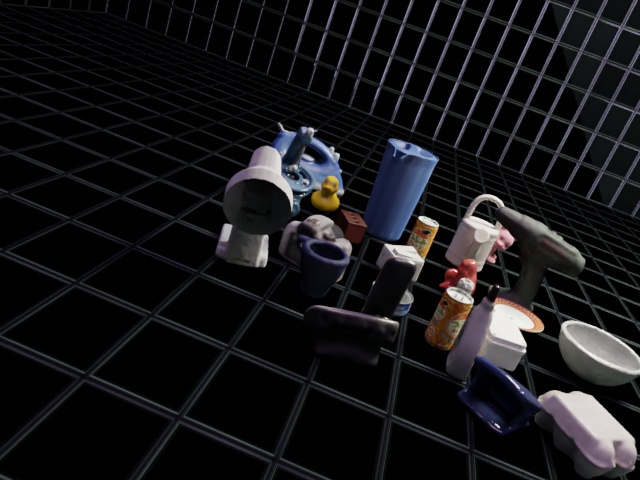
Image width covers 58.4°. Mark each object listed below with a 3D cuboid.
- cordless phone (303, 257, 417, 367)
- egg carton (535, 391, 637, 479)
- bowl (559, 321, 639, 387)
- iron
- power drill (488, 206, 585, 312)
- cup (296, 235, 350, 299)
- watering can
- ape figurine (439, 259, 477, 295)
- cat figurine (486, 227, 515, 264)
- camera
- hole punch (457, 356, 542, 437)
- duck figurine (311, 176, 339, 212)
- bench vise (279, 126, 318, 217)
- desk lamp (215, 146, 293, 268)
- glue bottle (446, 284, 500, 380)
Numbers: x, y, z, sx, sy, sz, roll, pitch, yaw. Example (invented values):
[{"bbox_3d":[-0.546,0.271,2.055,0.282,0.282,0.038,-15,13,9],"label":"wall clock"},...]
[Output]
[{"bbox_3d":[0.064,0.096,0.904,0.148,0.185,0.094,12,23,-19],"label":"cordless phone"},{"bbox_3d":[0.409,0.298,0.887,0.107,0.069,0.150,9,24,-25],"label":"egg carton"},{"bbox_3d":[0.544,0.237,1.139,0.167,0.075,0.167,18,22,-7],"label":"bowl"},{"bbox_3d":[-0.033,-0.233,1.644,0.258,0.141,0.118,18,22,-6],"label":"iron"},{"bbox_3d":[0.475,0.054,1.327,0.229,0.208,0.076,24,22,8],"label":"power drill"},{"bbox_3d":[-0.012,0.052,1.061,0.117,0.095,0.092,34,26,31],"label":"cup"},{"bbox_3d":[0.405,-0.020,1.458,0.101,0.194,0.172,15,23,-14],"label":"watering can"},{"bbox_3d":[0.320,0.083,1.281,0.076,0.092,0.077,17,22,-8],"label":"ape figurine"},{"bbox_3d":[0.476,-0.004,1.585,0.127,0.118,0.067,26,23,13],"label":"cat figurine"},{"bbox_3d":[0.011,0.004,1.183,0.142,0.101,0.137,30,24,22],"label":"camera"},{"bbox_3d":[0.287,0.236,0.898,0.101,0.091,0.108,0,29,-41],"label":"hole punch"},{"bbox_3d":[0.024,-0.131,1.528,0.077,0.086,0.105,23,22,6],"label":"duck figurine"},{"bbox_3d":[-0.081,-0.188,1.392,0.122,0.220,0.206,1,29,-39],"label":"bench vise"},{"bbox_3d":[-0.124,-0.058,1.060,0.118,0.213,0.203,16,22,-11],"label":"desk lamp"},{"bbox_3d":[0.263,0.149,0.969,0.037,0.173,0.078,22,22,5],"label":"glue bottle"}]
